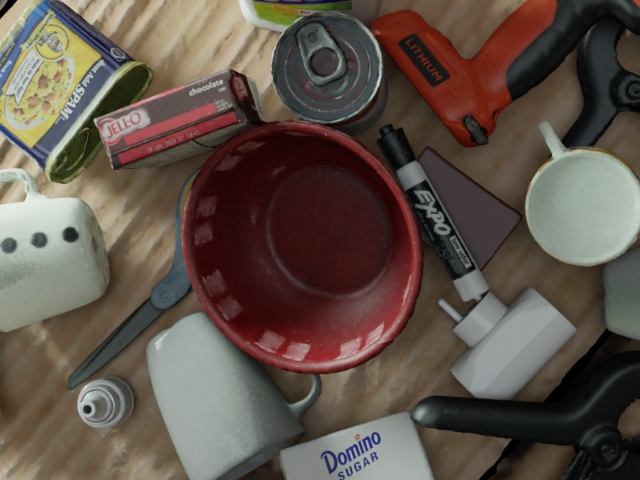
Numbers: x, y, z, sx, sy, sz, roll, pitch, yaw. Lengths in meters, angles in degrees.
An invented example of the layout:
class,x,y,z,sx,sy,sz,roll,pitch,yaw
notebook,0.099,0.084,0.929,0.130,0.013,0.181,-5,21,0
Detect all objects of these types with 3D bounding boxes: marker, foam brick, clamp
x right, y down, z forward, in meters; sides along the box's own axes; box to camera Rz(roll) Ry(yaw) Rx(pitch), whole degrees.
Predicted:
class,x,y,z,sx,sy,sz,roll,pitch,yaw
marker,0.069,-0.018,0.669,0.020,0.020,0.121,-29,88,5
foam brick,0.087,-0.018,0.704,0.078,0.051,0.053,37,97,5
clamp,0.169,0.124,0.685,0.210,0.036,0.164,-34,108,-1
clamp,0.214,-0.088,0.696,0.120,0.039,0.171,15,95,6

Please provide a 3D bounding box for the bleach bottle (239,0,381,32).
class,x,y,z,sx,sy,sz,roll,pitch,yaw
bleach bottle,-0.016,-0.174,0.614,0.102,0.250,0.068,8,91,6

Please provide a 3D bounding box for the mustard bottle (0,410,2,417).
class,x,y,z,sx,sy,sz,roll,pitch,yaw
mustard bottle,-0.287,0.053,0.742,0.096,0.058,0.191,-40,87,5

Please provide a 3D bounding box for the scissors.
class,x,y,z,sx,sy,sz,roll,pitch,yaw
scissors,-0.110,0.018,0.744,0.202,0.016,0.096,-28,86,6

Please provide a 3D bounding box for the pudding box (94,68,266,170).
class,x,y,z,sx,sy,sz,roll,pitch,yaw
pudding box,-0.085,-0.077,0.692,0.090,0.113,0.039,-19,91,6

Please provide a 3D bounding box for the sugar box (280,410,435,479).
class,x,y,z,sx,sy,sz,roll,pitch,yaw
sugar box,0.043,0.207,0.680,0.093,0.048,0.176,-15,65,-8

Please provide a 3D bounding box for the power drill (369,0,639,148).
class,x,y,z,sx,sy,sz,roll,pitch,yaw
power drill,0.127,-0.165,0.684,0.188,0.057,0.184,-38,64,11

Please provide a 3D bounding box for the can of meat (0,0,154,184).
class,x,y,z,sx,sy,sz,roll,pitch,yaw
can of meat,-0.180,-0.104,0.731,0.084,0.057,0.102,39,94,6

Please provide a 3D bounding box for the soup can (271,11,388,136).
class,x,y,z,sx,sy,sz,roll,pitch,yaw
soup can,0.009,-0.103,0.687,0.068,0.102,0.068,0,90,6

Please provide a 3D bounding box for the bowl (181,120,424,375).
class,x,y,z,sx,sy,sz,roll,pitch,yaw
bowl,-0.004,0.001,0.677,0.162,0.055,0.162,6,106,22
